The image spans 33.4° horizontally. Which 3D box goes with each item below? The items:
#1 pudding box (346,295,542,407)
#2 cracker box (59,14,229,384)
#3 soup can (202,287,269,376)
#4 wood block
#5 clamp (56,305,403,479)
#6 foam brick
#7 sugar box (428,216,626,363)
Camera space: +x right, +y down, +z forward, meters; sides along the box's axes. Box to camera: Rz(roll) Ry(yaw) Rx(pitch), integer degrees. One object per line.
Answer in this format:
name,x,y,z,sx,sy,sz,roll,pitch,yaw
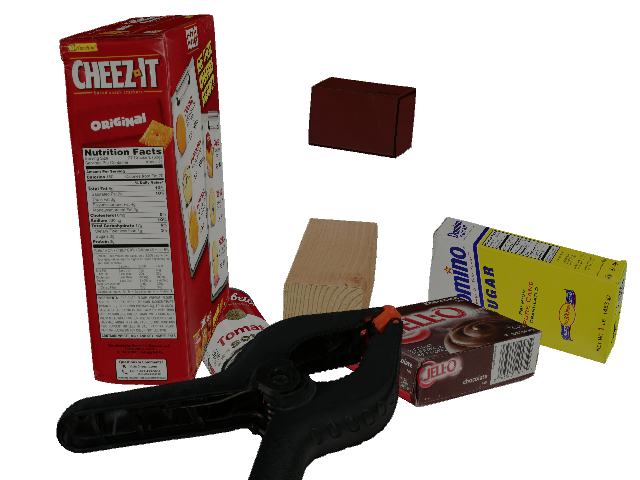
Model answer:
pudding box,0.081,0.074,0.738,0.113,0.039,0.090,-6,18,-35
cracker box,-0.109,-0.034,0.700,0.072,0.214,0.164,-1,15,4
soup can,-0.073,0.094,0.944,0.068,0.068,0.102,0,24,-24
wood block,0.015,0.052,1.291,0.091,0.090,0.206,5,23,6
clamp,-0.016,0.082,0.475,0.171,0.039,0.120,-24,49,-30
foam brick,0.034,-0.103,0.888,0.078,0.051,0.053,11,20,19
sugar box,0.189,0.045,0.995,0.176,0.093,0.048,13,34,21
